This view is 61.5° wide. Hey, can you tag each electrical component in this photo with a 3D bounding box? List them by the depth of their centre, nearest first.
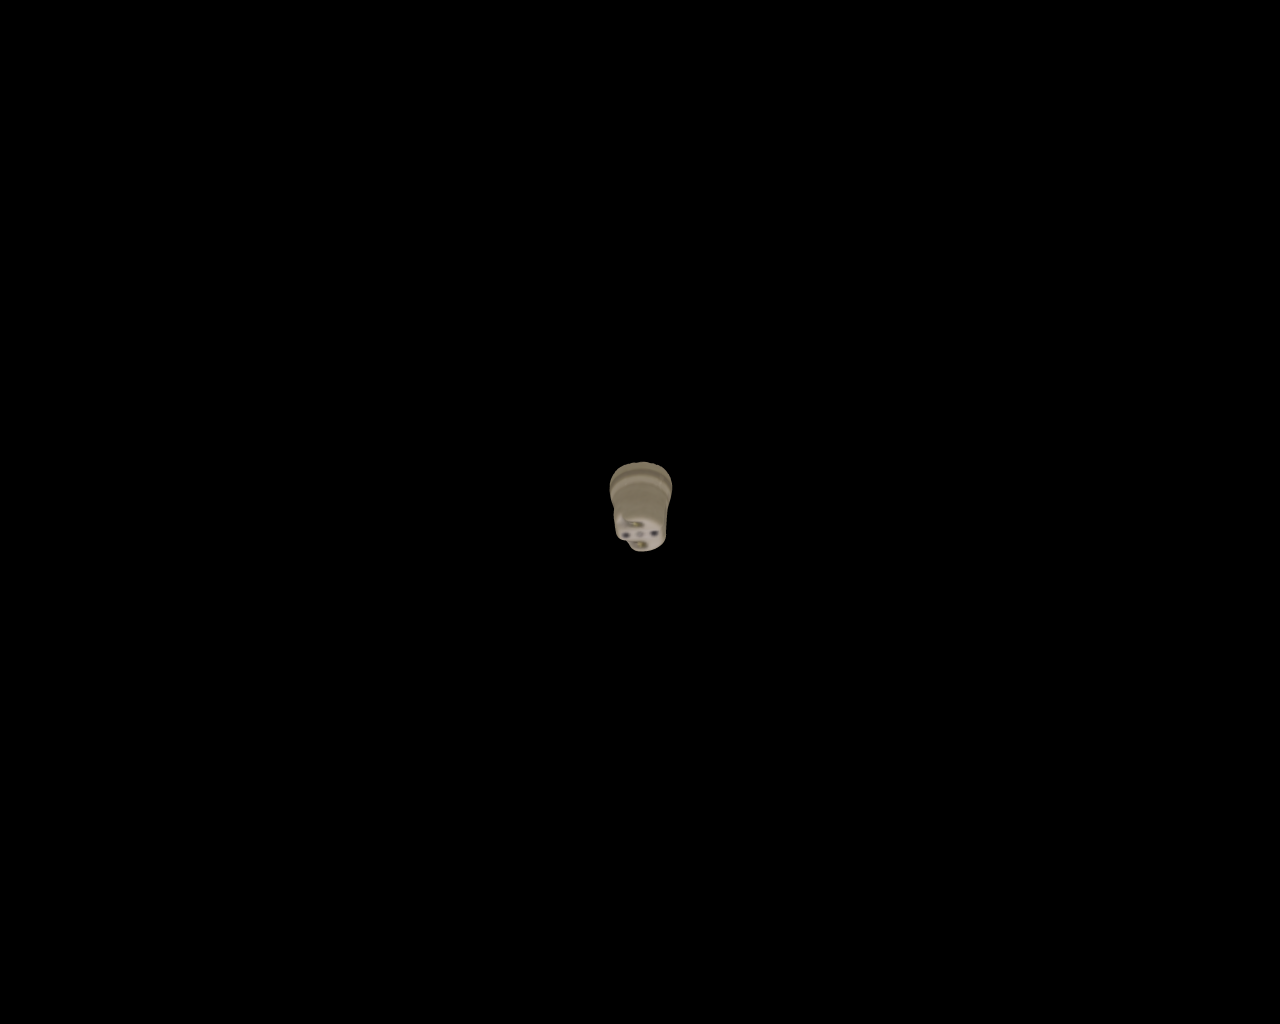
[{"bbox_3d":[0.001,-0.003,0.650,0.040,0.046,0.040,0,-43,0],"label":"electrical component"}]
